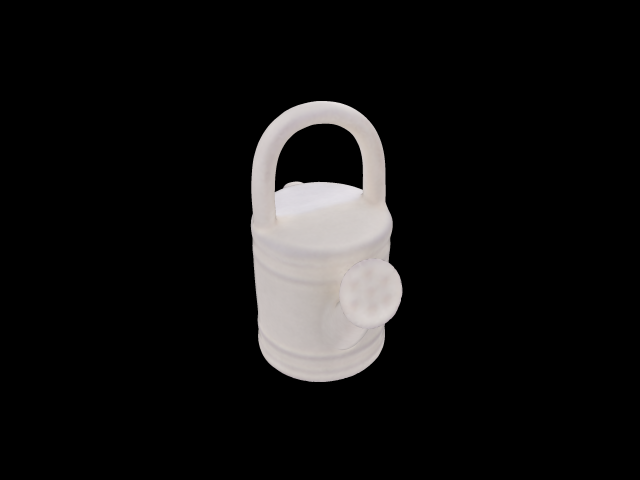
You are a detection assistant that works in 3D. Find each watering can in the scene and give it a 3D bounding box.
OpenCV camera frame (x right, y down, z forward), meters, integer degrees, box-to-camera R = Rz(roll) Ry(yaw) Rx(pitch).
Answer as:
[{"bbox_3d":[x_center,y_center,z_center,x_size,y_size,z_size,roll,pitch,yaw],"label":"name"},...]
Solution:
[{"bbox_3d":[0.006,0.001,0.401,0.101,0.194,0.172,-26,41,-33],"label":"watering can"}]
